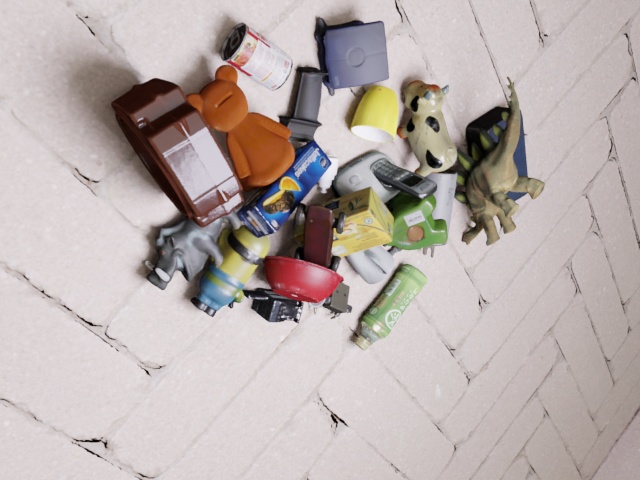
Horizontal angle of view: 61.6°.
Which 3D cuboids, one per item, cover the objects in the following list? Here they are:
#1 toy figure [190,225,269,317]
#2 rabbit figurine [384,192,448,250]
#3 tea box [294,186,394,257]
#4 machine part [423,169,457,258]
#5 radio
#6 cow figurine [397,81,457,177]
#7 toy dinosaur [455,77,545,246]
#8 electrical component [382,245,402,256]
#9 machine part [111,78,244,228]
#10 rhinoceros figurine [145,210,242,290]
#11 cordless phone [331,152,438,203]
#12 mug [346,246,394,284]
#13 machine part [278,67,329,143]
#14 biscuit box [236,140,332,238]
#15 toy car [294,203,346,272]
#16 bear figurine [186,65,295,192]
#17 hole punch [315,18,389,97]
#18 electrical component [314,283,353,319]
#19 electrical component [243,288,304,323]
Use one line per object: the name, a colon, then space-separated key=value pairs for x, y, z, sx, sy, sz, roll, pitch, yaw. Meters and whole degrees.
toy figure: x=-0.158 y=0.056 z=0.968 sx=0.082 sy=0.089 sz=0.180 roll=41 pitch=78 yaw=-43
rabbit figurine: x=0.184 y=-0.048 z=1.145 sx=0.159 sy=0.170 sz=0.121 roll=-32 pitch=114 yaw=20
tea box: x=0.046 y=-0.026 z=1.034 sx=0.098 sy=0.170 sz=0.068 roll=50 pitch=35 yaw=-38
machine part: x=0.266 y=-0.076 z=1.229 sx=0.079 sy=0.079 sz=0.243 roll=-6 pitch=110 yaw=-34
radio: x=0.435 y=-0.195 z=1.313 sx=0.131 sy=0.073 sz=0.229 roll=-30 pitch=120 yaw=-22
cow figurine: x=0.225 y=-0.235 z=1.109 sx=0.085 sy=0.127 sz=0.194 roll=-20 pitch=90 yaw=-31
toy dinosaur: x=0.381 y=-0.138 z=1.190 sx=0.105 sy=0.199 sz=0.470 roll=-30 pitch=154 yaw=-24
electrical component: x=0.182 y=-0.006 z=1.231 sx=0.094 sy=0.021 sz=0.063 roll=-42 pitch=126 yaw=-17
machine part: x=-0.212 y=-0.127 z=0.792 sx=0.087 sy=0.202 sz=0.200 roll=-37 pitch=124 yaw=-17
rhinoceros figurine: x=-0.219 y=0.003 z=0.916 sx=0.112 sy=0.073 sz=0.190 roll=38 pitch=83 yaw=-39
cordless phone: x=0.126 y=-0.096 z=1.057 sx=0.146 sy=0.184 sz=0.088 roll=-32 pitch=127 yaw=-23
mug: x=0.100 y=0.036 z=1.140 sx=0.081 sy=0.110 sz=0.107 roll=-48 pitch=113 yaw=-1
machine part: x=-0.028 y=-0.247 z=0.986 sx=0.084 sy=0.039 sz=0.138 roll=7 pitch=104 yaw=-32
biscuit box: x=-0.059 y=-0.094 z=0.960 sx=0.062 sy=0.059 sz=0.203 roll=51 pitch=53 yaw=-20
toy car: x=-0.002 y=-0.003 z=0.976 sx=0.202 sy=0.089 sz=0.053 roll=94 pitch=13 yaw=-54
bear figurine: x=-0.137 y=-0.182 z=0.901 sx=0.195 sy=0.132 sz=0.120 roll=44 pitch=77 yaw=-19
hole punch: x=0.062 y=-0.339 z=0.987 sx=0.116 sy=0.092 sz=0.142 roll=-23 pitch=122 yaw=-23
electrical component: x=0.026 y=0.128 z=1.157 sx=0.102 sy=0.045 sz=0.078 roll=21 pitch=65 yaw=-41
electrical component: x=-0.099 y=0.127 z=1.046 sx=0.119 sy=0.075 sz=0.047 roll=8 pitch=101 yaw=-41
